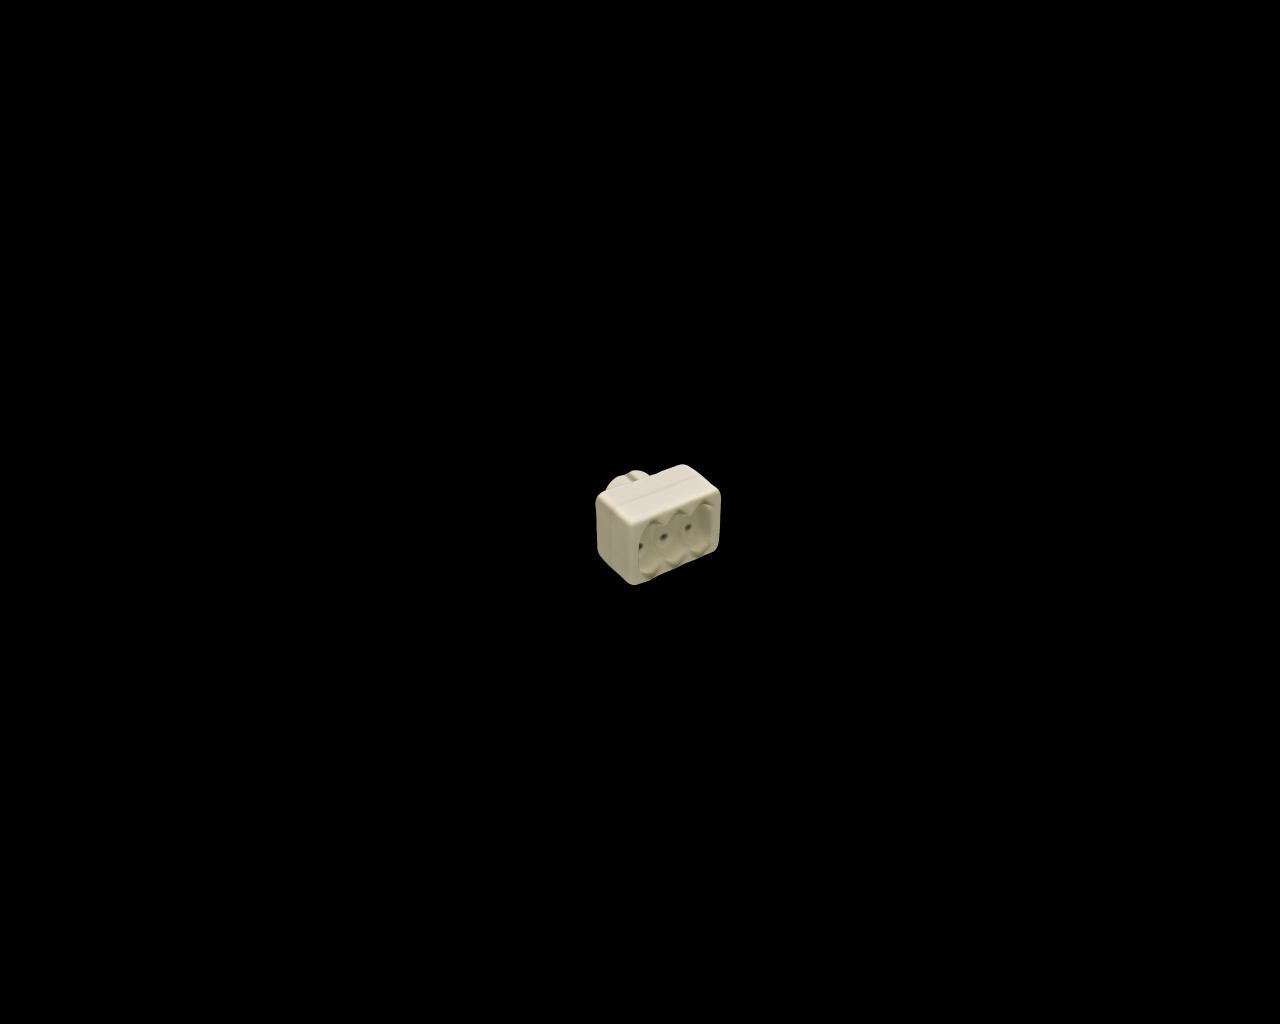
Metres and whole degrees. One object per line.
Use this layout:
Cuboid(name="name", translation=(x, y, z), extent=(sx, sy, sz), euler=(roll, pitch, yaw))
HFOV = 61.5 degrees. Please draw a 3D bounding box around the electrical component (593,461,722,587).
Cuboid(name="electrical component", translation=(0.001, -0.003, 0.650), extent=(0.066, 0.047, 0.077), euler=(-21, 41, -26))
